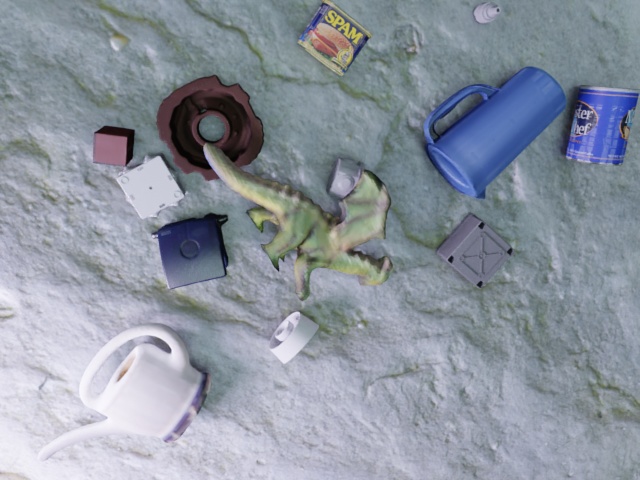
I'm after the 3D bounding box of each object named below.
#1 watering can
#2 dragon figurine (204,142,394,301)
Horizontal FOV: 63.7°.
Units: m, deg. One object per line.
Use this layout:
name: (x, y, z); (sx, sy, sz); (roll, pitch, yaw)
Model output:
watering can: (-0.353, 0.313, 0.973); (0.222, 0.105, 0.346); (34, 98, -19)
dragon figurine: (0.003, -0.045, 0.900); (0.242, 0.125, 0.403); (-28, 120, 7)
